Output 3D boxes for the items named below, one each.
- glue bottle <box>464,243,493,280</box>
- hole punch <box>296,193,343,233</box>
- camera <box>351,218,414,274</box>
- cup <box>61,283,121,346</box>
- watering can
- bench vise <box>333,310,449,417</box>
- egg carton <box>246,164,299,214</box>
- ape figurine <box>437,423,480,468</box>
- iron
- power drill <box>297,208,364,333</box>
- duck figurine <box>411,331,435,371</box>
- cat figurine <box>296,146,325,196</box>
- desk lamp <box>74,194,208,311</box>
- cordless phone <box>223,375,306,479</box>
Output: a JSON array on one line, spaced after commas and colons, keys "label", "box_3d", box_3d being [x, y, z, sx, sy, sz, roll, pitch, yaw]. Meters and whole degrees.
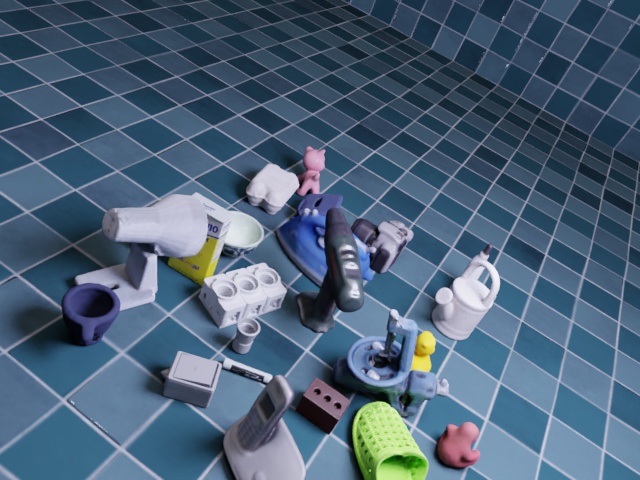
[{"label": "glue bottle", "box_3d": [0.377, 0.073, 1.403, 0.037, 0.173, 0.078, 30, 38, 8]}, {"label": "hole punch", "box_3d": [-0.004, -0.075, 1.440, 0.101, 0.091, 0.109, 24, 37, 0]}, {"label": "camera", "box_3d": [0.150, -0.010, 1.438, 0.136, 0.101, 0.143, 34, 38, 12]}, {"label": "cup", "box_3d": [-0.389, 0.144, 0.966, 0.092, 0.095, 0.117, 6, 41, -22]}, {"label": "watering can", "box_3d": [0.334, 0.132, 1.292, 0.100, 0.194, 0.173, 42, 41, 22]}, {"label": "bench vise", "box_3d": [0.150, 0.219, 1.067, 0.208, 0.219, 0.121, 11, 39, -17]}, {"label": "egg carton", "box_3d": [-0.121, -0.133, 1.465, 0.107, 0.069, 0.150, 27, 37, 3]}, {"label": "ape figurine", "box_3d": [0.261, 0.370, 1.052, 0.076, 0.092, 0.077, -2, 44, -30]}, {"label": "iron", "box_3d": [0.012, 0.005, 1.312, 0.258, 0.141, 0.119, 37, 39, 16]}, {"label": "power drill", "box_3d": [0.022, 0.077, 1.176, 0.076, 0.208, 0.229, 5, 41, -23]}, {"label": "duck figurine", "box_3d": [0.207, 0.233, 1.191, 0.077, 0.086, 0.105, 30, 38, 7]}, {"label": "cat figurine", "box_3d": [-0.017, -0.192, 1.551, 0.067, 0.117, 0.127, 12, 39, -15]}, {"label": "desk lamp", "box_3d": [-0.325, 0.018, 1.053, 0.204, 0.213, 0.117, -17, 53, -41]}, {"label": "cordless phone", "box_3d": [-0.070, 0.306, 0.872, 0.094, 0.185, 0.147, -10, 49, -37]}]
